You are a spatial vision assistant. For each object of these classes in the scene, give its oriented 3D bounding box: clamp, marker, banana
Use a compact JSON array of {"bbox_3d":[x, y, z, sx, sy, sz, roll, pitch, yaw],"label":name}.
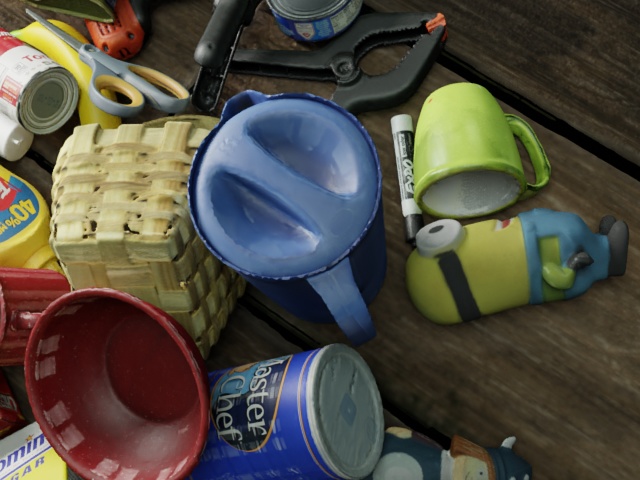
[{"bbox_3d":[-0.075,-0.200,0.923,0.039,0.120,0.171,18,84,-9],"label":"clamp"},{"bbox_3d":[0.079,-0.052,0.940,0.020,0.020,0.121,-8,74,6],"label":"marker"},{"bbox_3d":[-0.227,-0.143,1.005,0.070,0.037,0.198,-45,67,26],"label":"banana"},{"bbox_3d":[0.015,-0.153,0.969,0.210,0.036,0.165,-34,70,-1],"label":"clamp"}]

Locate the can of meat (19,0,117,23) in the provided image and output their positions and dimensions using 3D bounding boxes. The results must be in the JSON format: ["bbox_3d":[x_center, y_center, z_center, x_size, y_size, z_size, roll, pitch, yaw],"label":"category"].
[{"bbox_3d":[-0.225,-0.253,0.966,0.102,0.057,0.084,14,81,13],"label":"can of meat"}]

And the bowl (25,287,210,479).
[{"bbox_3d":[-0.140,0.106,0.796,0.162,0.055,0.162,7,106,24],"label":"bowl"}]

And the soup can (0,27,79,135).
[{"bbox_3d":[-0.278,-0.146,0.974,0.102,0.068,0.068,32,81,29],"label":"soup can"}]

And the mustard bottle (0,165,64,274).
[{"bbox_3d":[-0.301,-0.024,0.956,0.191,0.058,0.096,43,52,3],"label":"mustard bottle"}]

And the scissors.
[{"bbox_3d":[-0.210,-0.156,0.948,0.202,0.096,0.016,27,122,14],"label":"scissors"}]

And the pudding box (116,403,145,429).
[{"bbox_3d":[-0.172,0.134,0.890,0.113,0.090,0.039,17,77,12],"label":"pudding box"}]

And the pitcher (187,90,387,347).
[{"bbox_3d":[-0.005,0.001,0.821,0.145,0.243,0.149,15,77,12],"label":"pitcher"}]

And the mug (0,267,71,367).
[{"bbox_3d":[-0.246,0.064,0.880,0.117,0.081,0.093,-2,86,40],"label":"mug"}]

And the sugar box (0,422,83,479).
[{"bbox_3d":[-0.230,0.218,0.846,0.093,0.048,0.176,-28,34,3],"label":"sugar box"}]

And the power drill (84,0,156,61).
[{"bbox_3d":[-0.159,-0.283,1.021,0.187,0.057,0.184,-26,77,4],"label":"power drill"}]

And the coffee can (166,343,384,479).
[{"bbox_3d":[-0.035,0.144,0.835,0.141,0.102,0.103,-15,71,30],"label":"coffee can"}]

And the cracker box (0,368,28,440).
[{"bbox_3d":[-0.379,0.112,0.938,0.164,0.072,0.214,-32,74,0],"label":"cracker box"}]

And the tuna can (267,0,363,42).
[{"bbox_3d":[-0.005,-0.222,0.968,0.086,0.033,0.086,-6,59,11],"label":"tuna can"}]
